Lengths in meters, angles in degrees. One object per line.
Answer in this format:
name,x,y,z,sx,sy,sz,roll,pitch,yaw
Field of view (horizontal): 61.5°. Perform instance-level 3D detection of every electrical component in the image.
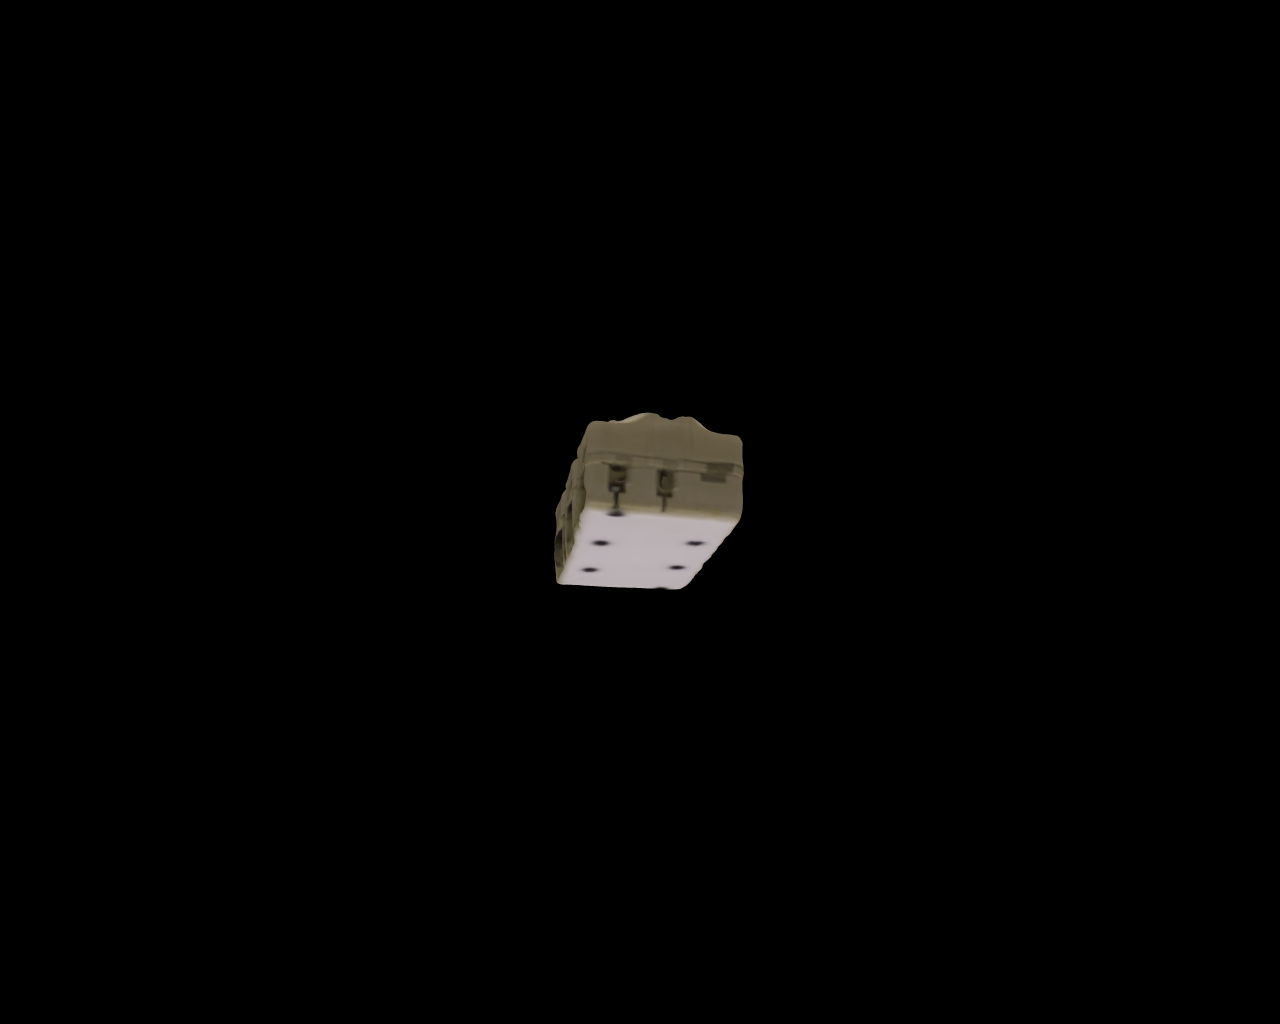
electrical component,0.001,-0.003,0.650,0.089,0.062,0.150,4,-20,-11
